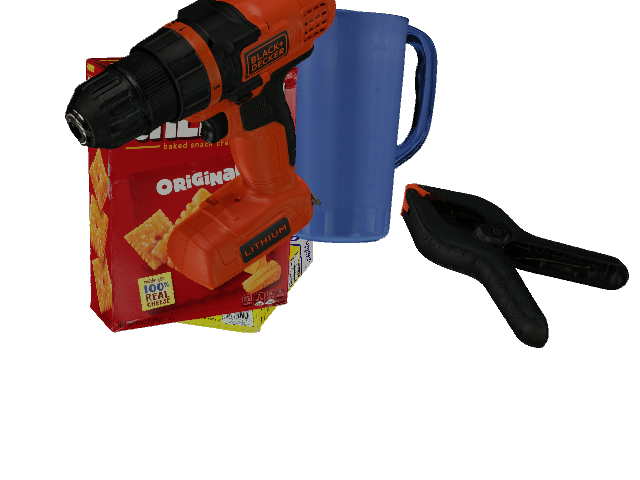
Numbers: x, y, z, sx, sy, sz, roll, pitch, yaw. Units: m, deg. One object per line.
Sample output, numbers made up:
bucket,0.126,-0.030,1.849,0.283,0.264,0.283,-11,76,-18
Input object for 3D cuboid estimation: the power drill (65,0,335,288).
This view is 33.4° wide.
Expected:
power drill,-0.065,-0.058,0.657,0.184,0.188,0.057,-34,57,-28

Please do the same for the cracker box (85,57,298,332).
cracker box,-0.106,-0.042,0.886,0.163,0.214,0.072,-7,20,-28

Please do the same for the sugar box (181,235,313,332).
sugar box,-0.078,0.035,1.139,0.093,0.048,0.176,7,28,16

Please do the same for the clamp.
clamp,0.135,0.006,0.774,0.120,0.039,0.172,-14,44,-38

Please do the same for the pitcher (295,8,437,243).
pitcher,0.034,-0.123,1.145,0.149,0.243,0.144,4,8,23
